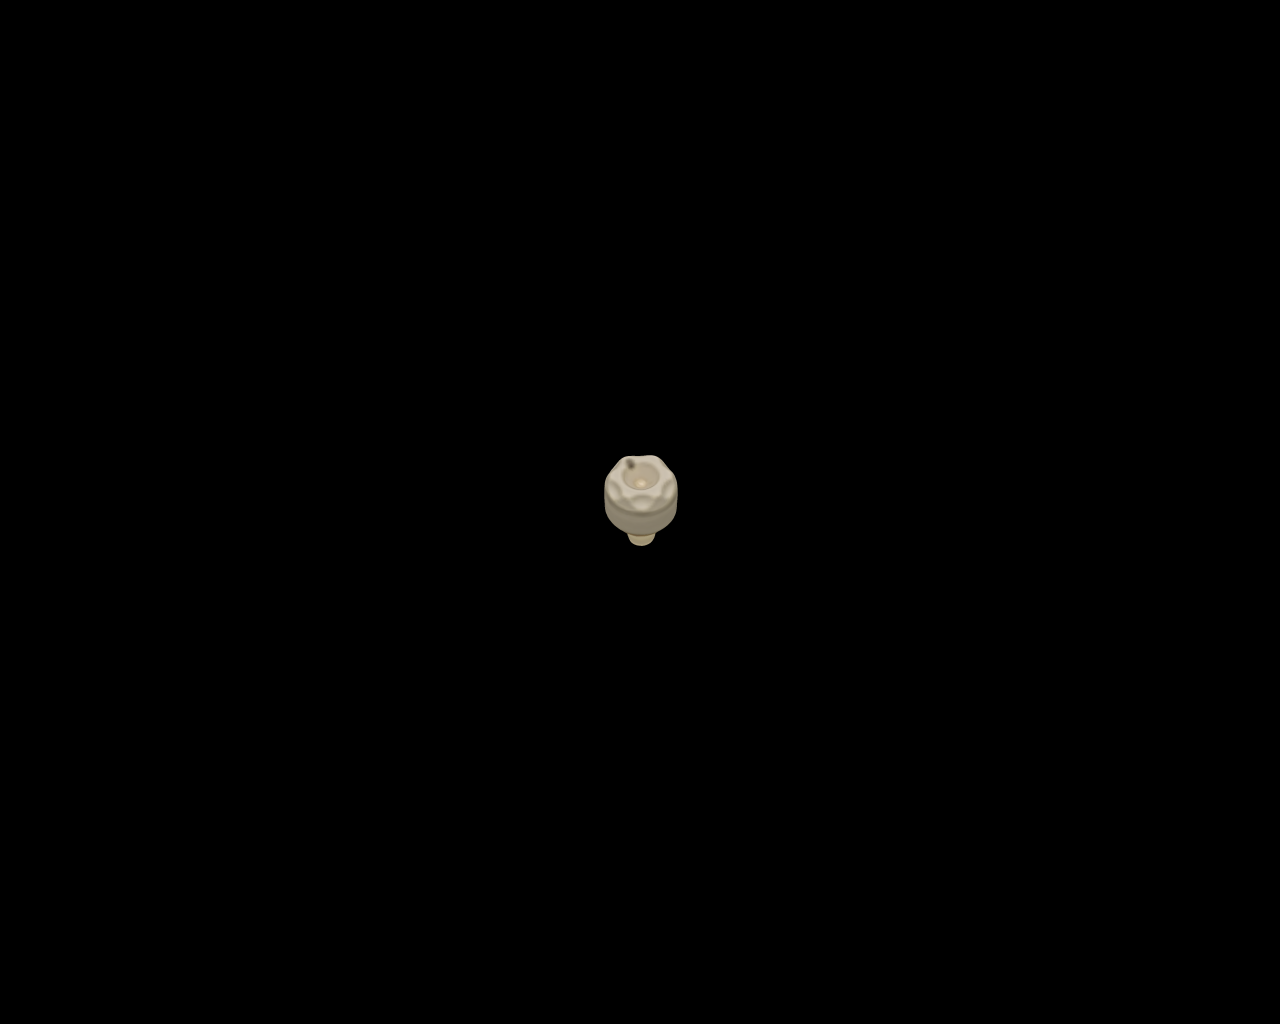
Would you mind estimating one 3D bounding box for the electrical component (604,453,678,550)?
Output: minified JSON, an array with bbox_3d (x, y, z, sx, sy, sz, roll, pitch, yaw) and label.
[{"bbox_3d":[0.001,-0.003,0.650,0.043,0.043,0.062,0,-40,0],"label":"electrical component"}]
